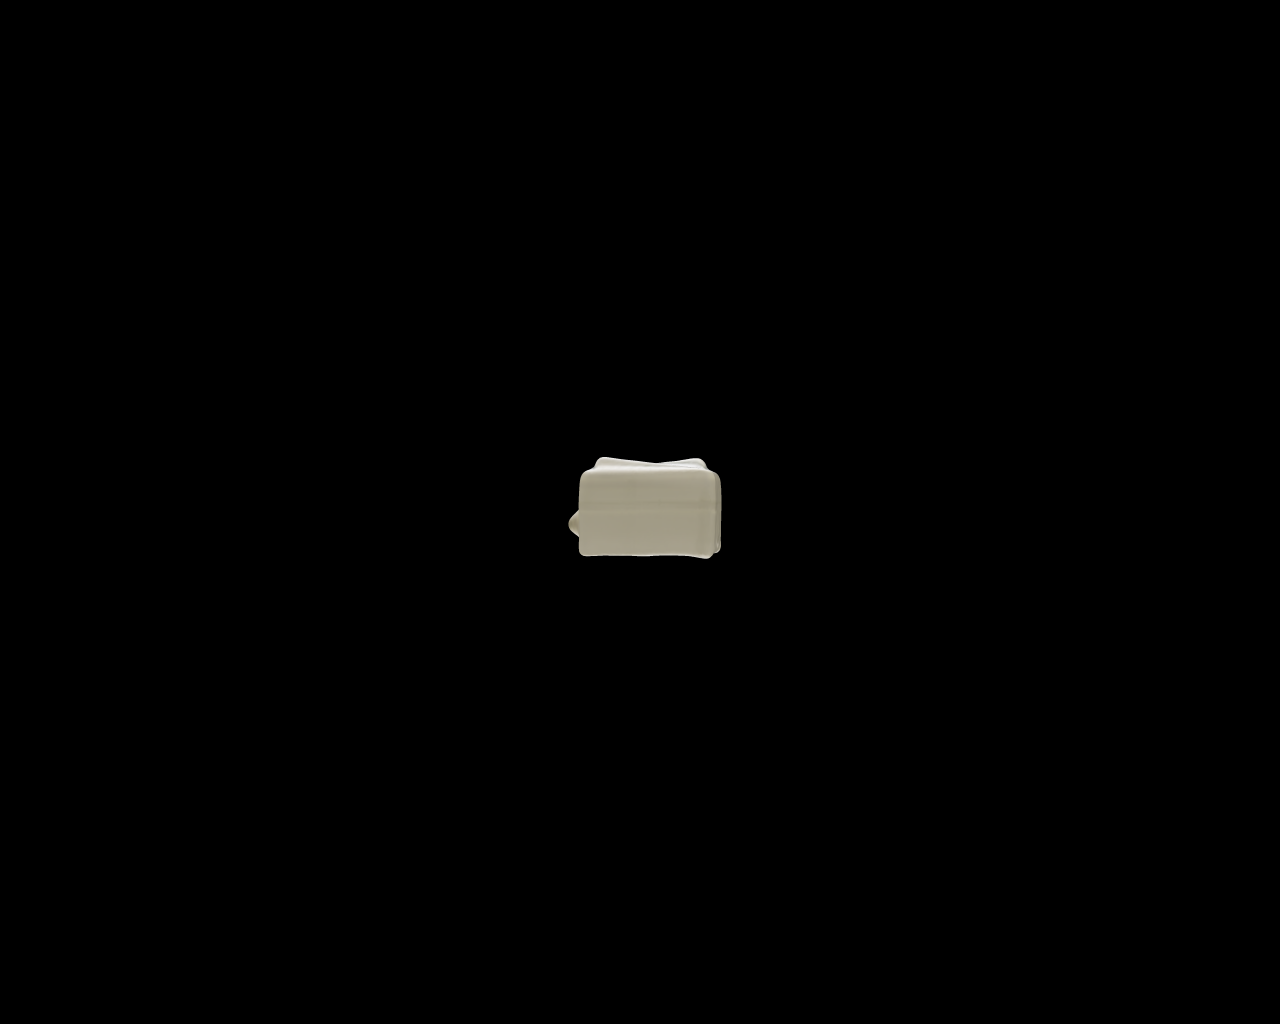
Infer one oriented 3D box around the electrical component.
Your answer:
[{"bbox_3d":[0.001,-0.003,0.650,0.096,0.061,0.062,0,0,9],"label":"electrical component"}]
